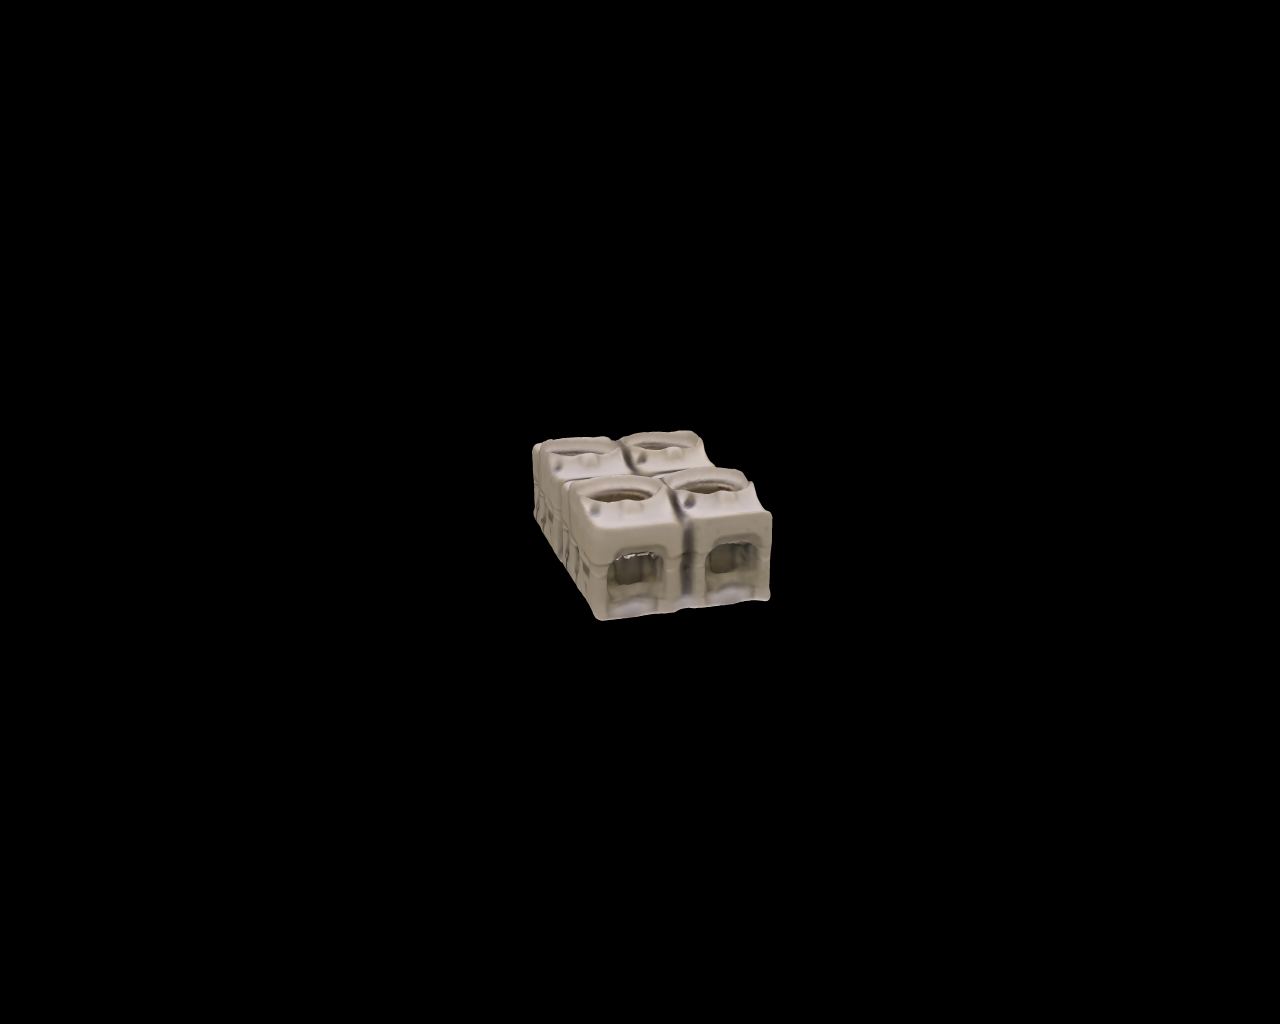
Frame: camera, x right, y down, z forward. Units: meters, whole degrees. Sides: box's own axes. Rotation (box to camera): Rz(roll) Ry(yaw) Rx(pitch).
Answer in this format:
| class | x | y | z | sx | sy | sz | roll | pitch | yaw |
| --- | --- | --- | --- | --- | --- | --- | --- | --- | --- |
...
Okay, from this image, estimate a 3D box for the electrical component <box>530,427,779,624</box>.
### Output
| class | x | y | z | sx | sy | sz | roll | pitch | yaw |
| --- | --- | --- | --- | --- | --- | --- | --- | --- | --- |
| electrical component | 0.001 | -0.003 | 0.650 | 0.105 | 0.060 | 0.186 | -5 | 19 | -15 |
